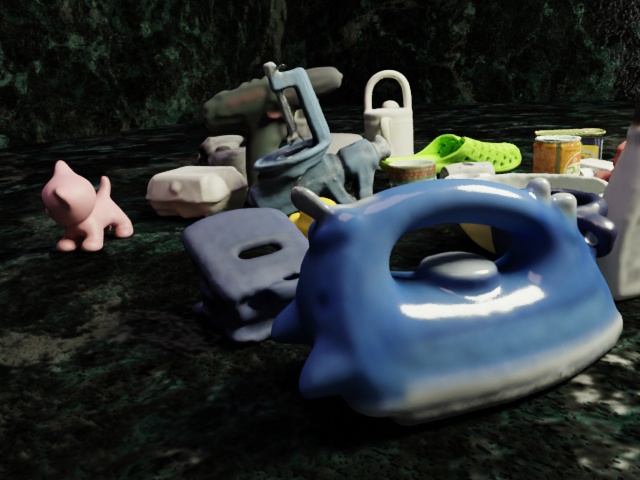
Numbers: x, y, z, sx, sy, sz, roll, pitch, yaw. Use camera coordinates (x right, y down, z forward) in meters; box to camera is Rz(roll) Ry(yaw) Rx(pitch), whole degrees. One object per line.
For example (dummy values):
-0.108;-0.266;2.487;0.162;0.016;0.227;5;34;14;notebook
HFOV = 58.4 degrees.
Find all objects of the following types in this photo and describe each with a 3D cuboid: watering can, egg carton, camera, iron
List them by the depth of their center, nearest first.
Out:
0.097;0.020;0.381;0.259;0.141;0.118;-9;17;-16;iron
-0.193;-0.075;0.898;0.150;0.069;0.107;4;18;26;egg carton
-0.146;-0.146;1.068;0.137;0.101;0.142;-14;19;-30;camera
0.138;-0.248;1.177;0.101;0.194;0.172;-7;17;-10;watering can

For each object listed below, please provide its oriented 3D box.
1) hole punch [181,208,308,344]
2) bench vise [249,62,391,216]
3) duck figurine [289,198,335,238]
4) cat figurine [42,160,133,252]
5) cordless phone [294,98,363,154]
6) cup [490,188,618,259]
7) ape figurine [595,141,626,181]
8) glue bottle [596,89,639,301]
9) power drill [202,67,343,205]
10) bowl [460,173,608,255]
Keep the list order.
-0.051;0.025;0.491;0.109;0.091;0.100;-16;20;-34;hole punch
-0.008;-0.148;0.834;0.208;0.220;0.121;-13;19;-26;bench vise
0.005;0.002;0.562;0.078;0.086;0.104;-18;22;-39;duck figurine
-0.311;-0.048;0.751;0.067;0.118;0.128;1;17;16;cat figurine
0.008;-0.202;1.072;0.147;0.185;0.094;4;19;26;cordless phone
0.190;0.013;0.463;0.092;0.095;0.117;-9;17;-16;cup
0.403;-0.086;0.750;0.076;0.092;0.077;-8;17;-14;ape figurine
0.266;-0.038;0.480;0.078;0.173;0.037;-10;18;-19;glue bottle
-0.071;-0.166;0.928;0.229;0.208;0.076;-1;17;10;power drill
0.220;-0.021;0.606;0.167;0.075;0.167;-4;17;1;bowl
